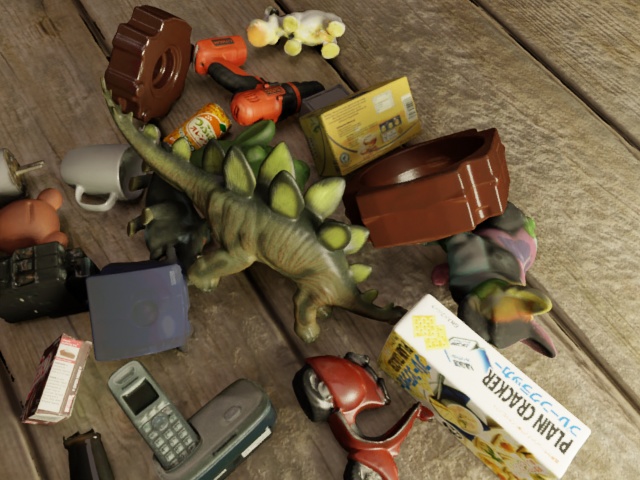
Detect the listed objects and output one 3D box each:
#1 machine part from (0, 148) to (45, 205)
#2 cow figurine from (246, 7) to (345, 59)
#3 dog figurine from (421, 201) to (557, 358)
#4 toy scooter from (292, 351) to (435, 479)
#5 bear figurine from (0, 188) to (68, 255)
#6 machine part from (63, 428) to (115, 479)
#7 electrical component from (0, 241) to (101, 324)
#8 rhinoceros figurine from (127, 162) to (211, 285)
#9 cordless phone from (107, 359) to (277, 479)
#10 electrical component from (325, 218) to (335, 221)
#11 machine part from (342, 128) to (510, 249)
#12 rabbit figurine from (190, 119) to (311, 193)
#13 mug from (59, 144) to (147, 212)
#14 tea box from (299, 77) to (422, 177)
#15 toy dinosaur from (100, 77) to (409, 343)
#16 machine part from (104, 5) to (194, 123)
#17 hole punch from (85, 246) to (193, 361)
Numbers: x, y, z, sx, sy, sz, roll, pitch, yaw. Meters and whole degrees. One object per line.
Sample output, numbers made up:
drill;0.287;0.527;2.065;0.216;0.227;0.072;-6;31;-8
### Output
machine part;-0.519;-0.071;0.767;0.243;0.079;0.079;-20;65;-14
cow figurine;-0.045;-0.374;0.948;0.167;0.068;0.098;3;42;-7
dog figurine;0.233;0.046;0.671;0.192;0.108;0.219;-23;31;-11
toy scooter;0.059;0.206;0.652;0.135;0.075;0.184;-25;66;-21
bear figurine;-0.448;0.002;0.728;0.196;0.132;0.120;-10;63;-28
machine part;-0.259;0.286;0.616;0.084;0.039;0.139;-26;68;-6
electrical component;-0.354;0.056;0.688;0.134;0.114;0.058;-12;66;-7
rhinoceros figurine;-0.205;-0.027;0.750;0.112;0.073;0.190;5;61;-41
cordless phone;-0.155;0.196;0.644;0.146;0.088;0.184;-39;66;-20
electrical component;-0.002;-0.002;0.786;0.094;0.021;0.063;9;63;1
machine part;0.146;-0.071;0.722;0.202;0.087;0.201;-11;21;26
rabbit figurine;-0.112;-0.109;0.787;0.170;0.121;0.159;25;59;25
mug;-0.326;-0.091;0.791;0.107;0.080;0.109;6;66;13
tea box;0.064;-0.171;0.813;0.170;0.068;0.098;-28;110;-25
toy dinosaur;-0.076;-0.021;0.662;0.471;0.198;0.105;29;30;-7
machine part;-0.257;-0.268;0.828;0.056;0.179;0.179;24;64;5
hole punch;-0.224;0.084;0.667;0.116;0.092;0.142;-5;95;-1
